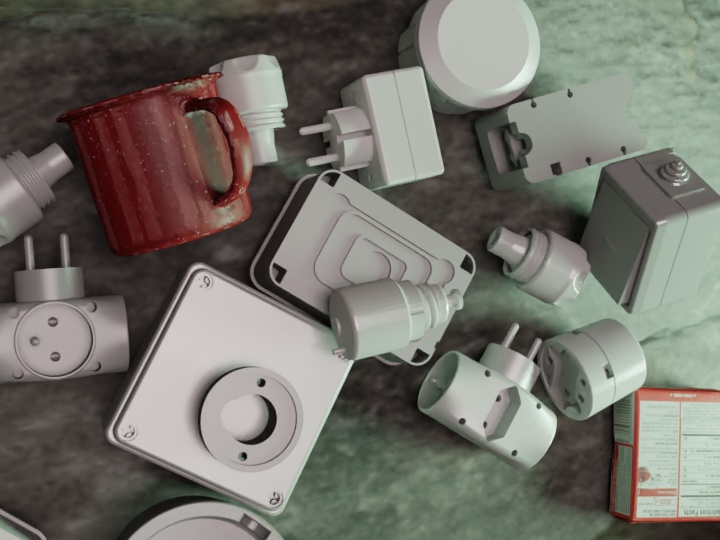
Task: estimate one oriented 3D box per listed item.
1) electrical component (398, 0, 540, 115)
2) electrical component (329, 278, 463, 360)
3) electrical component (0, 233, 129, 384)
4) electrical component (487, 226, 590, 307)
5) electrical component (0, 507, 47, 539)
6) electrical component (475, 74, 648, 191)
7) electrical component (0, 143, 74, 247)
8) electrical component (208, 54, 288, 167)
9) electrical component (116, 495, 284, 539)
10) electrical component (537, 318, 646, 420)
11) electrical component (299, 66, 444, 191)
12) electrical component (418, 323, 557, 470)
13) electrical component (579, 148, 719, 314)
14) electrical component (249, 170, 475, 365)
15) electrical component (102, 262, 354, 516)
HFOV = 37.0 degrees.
[{"bbox_3d":[0.066,-0.137,0.668,0.080,0.051,0.080,1,88,-19],"label":"electrical component"},{"bbox_3d":[0.019,0.024,0.592,0.078,0.040,0.040,-12,92,-19],"label":"electrical component"},{"bbox_3d":[-0.169,0.020,0.588,0.077,0.044,0.079,-4,90,-18],"label":"electrical component"},{"bbox_3d":[0.111,-0.007,0.684,0.062,0.043,0.043,27,80,-15],"label":"electrical component"},{"bbox_3d":[-0.223,0.174,0.559,0.078,0.057,0.113,35,78,-14],"label":"electrical component"},{"bbox_3d":[0.125,-0.086,0.684,0.089,0.056,0.050,-18,94,-18],"label":"electrical component"},{"bbox_3d":[-0.186,-0.045,0.585,0.062,0.043,0.043,-39,100,-17],"label":"electrical component"},{"bbox_3d":[-0.063,-0.092,0.628,0.043,0.043,0.062,-13,94,-18],"label":"electrical component"},{"bbox_3d":[-0.093,0.178,0.601,0.108,0.060,0.108,1,88,-18],"label":"electrical component"},{"bbox_3d":[0.149,0.062,0.689,0.047,0.055,0.055,-21,95,-22],"label":"electrical component"},{"bbox_3d":[0.002,-0.080,0.647,0.077,0.047,0.065,-13,93,-18],"label":"electrical component"},{"bbox_3d":[0.088,0.072,0.674,0.077,0.043,0.079,33,78,-15],"label":"electrical component"},{"bbox_3d":[0.181,-0.028,0.675,0.061,0.061,0.096,-16,137,-18],"label":"electrical component"},{"bbox_3d":[0.000,0.000,0.639,0.113,0.057,0.078,31,79,-15],"label":"electrical component"},{"bbox_3d":[-0.074,0.067,0.612,0.109,0.056,0.108,28,80,-16],"label":"electrical component"}]
